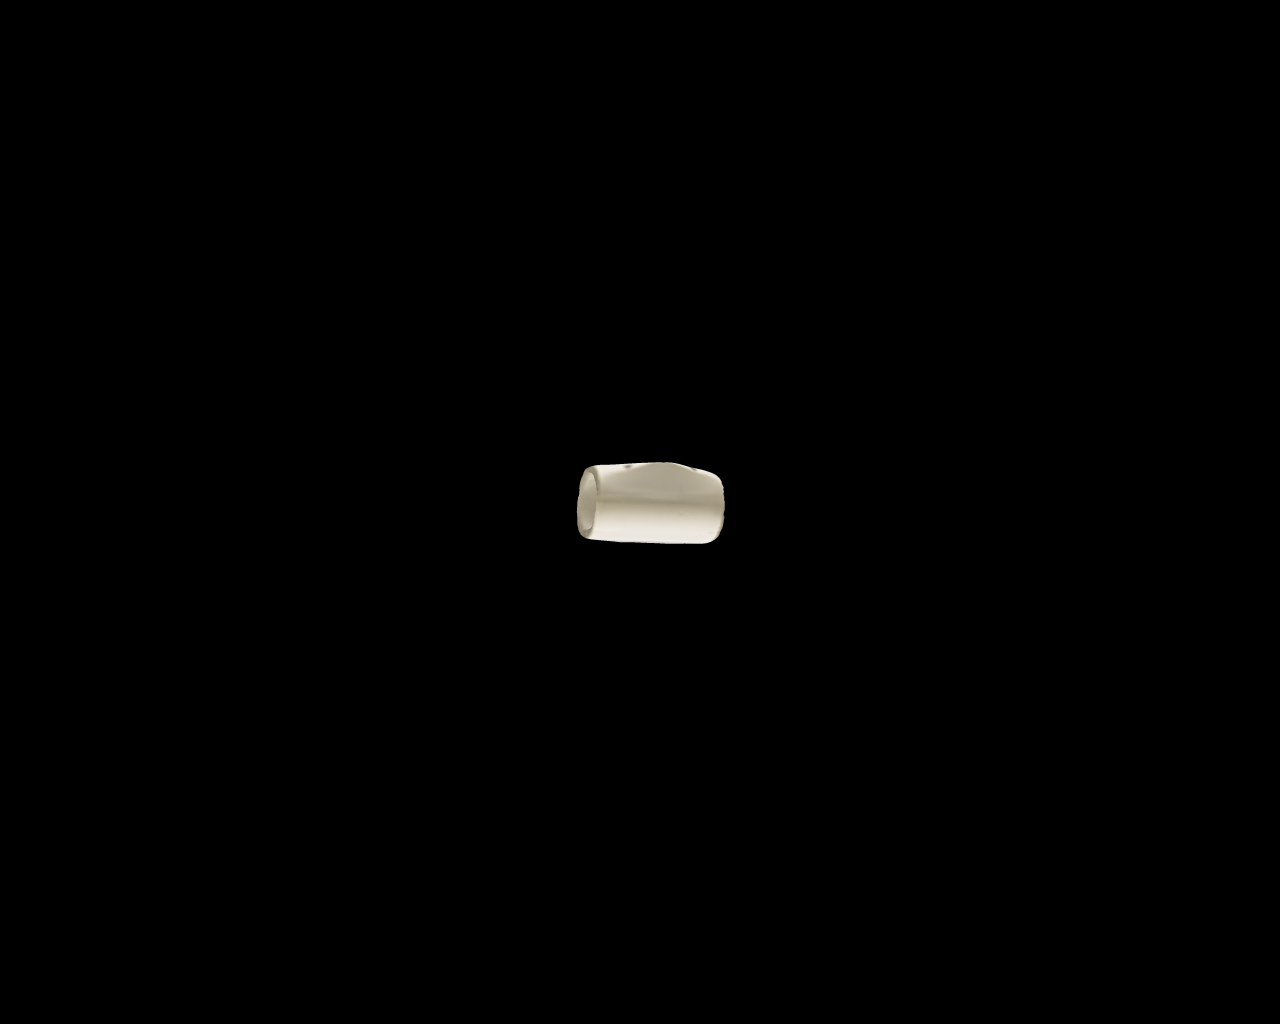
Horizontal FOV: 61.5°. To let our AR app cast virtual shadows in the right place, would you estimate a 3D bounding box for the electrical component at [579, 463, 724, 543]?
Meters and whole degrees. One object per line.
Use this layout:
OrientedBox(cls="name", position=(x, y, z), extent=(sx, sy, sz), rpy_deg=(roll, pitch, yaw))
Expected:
OrientedBox(cls="electrical component", position=(0.001, -0.003, 0.650), extent=(0.077, 0.043, 0.079), rpy_deg=(2, -7, -18))
